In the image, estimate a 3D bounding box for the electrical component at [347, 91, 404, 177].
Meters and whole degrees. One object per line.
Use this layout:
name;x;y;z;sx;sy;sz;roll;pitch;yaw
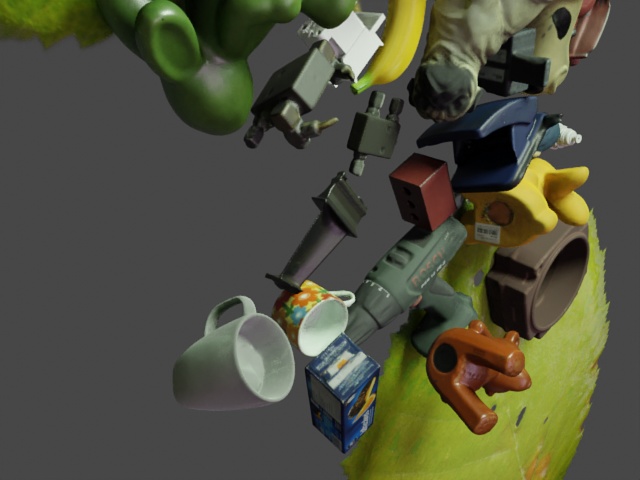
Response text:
electrical component;0.062;-0.115;0.595;0.063;0.021;0.094;4;107;-45

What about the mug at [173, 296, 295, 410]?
mug;-0.093;0.114;0.515;0.107;0.109;0.080;-27;155;27

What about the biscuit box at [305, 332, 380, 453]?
biscuit box;0.028;0.192;0.649;0.063;0.059;0.202;-40;152;-23

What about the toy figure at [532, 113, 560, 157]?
toy figure;0.280;-0.146;0.760;0.154;0.064;0.057;-12;156;-34

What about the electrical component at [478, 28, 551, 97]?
electrical component;0.222;-0.209;0.628;0.048;0.119;0.074;-26;124;-32

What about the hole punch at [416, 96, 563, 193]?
hole punch;0.194;-0.127;0.643;0.092;0.142;0.116;41;71;-23

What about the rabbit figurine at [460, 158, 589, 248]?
rabbit figurine;0.292;-0.072;0.762;0.173;0.163;0.121;-39;123;-47

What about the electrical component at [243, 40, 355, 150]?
electrical component;-0.015;-0.119;0.450;0.045;0.078;0.102;40;53;-27

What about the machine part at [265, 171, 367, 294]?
machine part;-0.001;-0.002;0.582;0.139;0.039;0.084;-51;142;-13

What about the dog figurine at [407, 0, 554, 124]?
dog figurine;0.185;-0.224;0.571;0.172;0.121;0.190;0;121;1

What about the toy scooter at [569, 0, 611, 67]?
toy scooter;0.341;-0.306;0.727;0.184;0.075;0.135;-15;121;-43

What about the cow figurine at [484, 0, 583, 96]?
cow figurine;0.269;-0.267;0.638;0.085;0.127;0.194;-32;132;-32

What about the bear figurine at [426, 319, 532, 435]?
bear figurine;0.236;0.182;0.727;0.195;0.132;0.120;21;97;-39

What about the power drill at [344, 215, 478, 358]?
power drill;0.126;0.089;0.727;0.232;0.086;0.207;-52;129;-11

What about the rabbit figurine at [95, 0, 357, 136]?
rabbit figurine;-0.069;-0.152;0.387;0.159;0.121;0.170;-8;130;-49

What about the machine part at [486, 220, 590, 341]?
machine part;0.390;0.062;0.949;0.201;0.087;0.200;-42;133;-22
